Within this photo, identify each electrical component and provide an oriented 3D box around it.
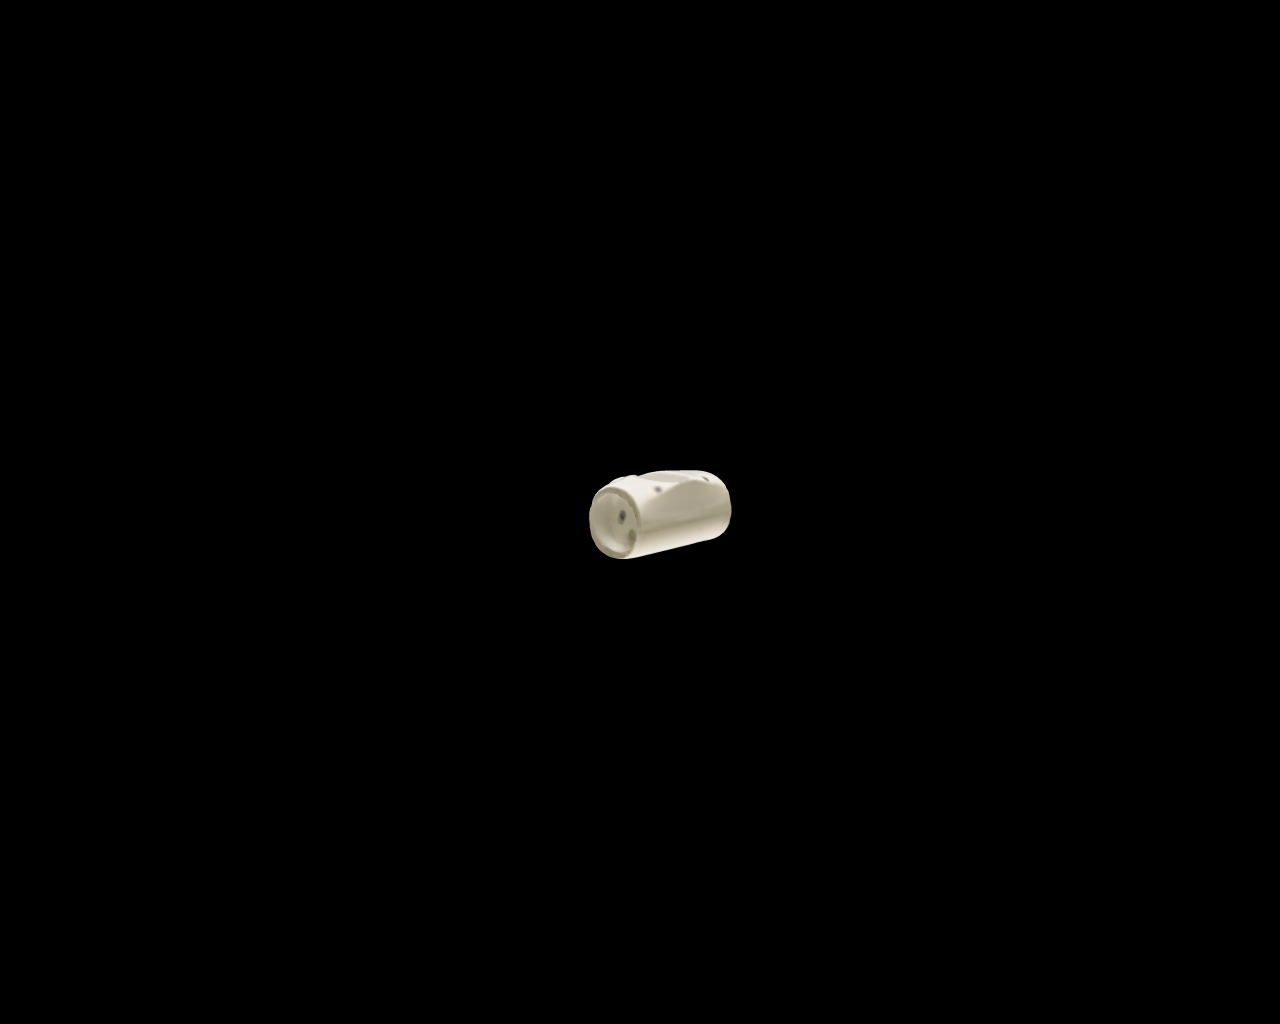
[{"bbox_3d":[0.001,-0.003,0.650,0.077,0.043,0.079,-11,17,-42],"label":"electrical component"}]
